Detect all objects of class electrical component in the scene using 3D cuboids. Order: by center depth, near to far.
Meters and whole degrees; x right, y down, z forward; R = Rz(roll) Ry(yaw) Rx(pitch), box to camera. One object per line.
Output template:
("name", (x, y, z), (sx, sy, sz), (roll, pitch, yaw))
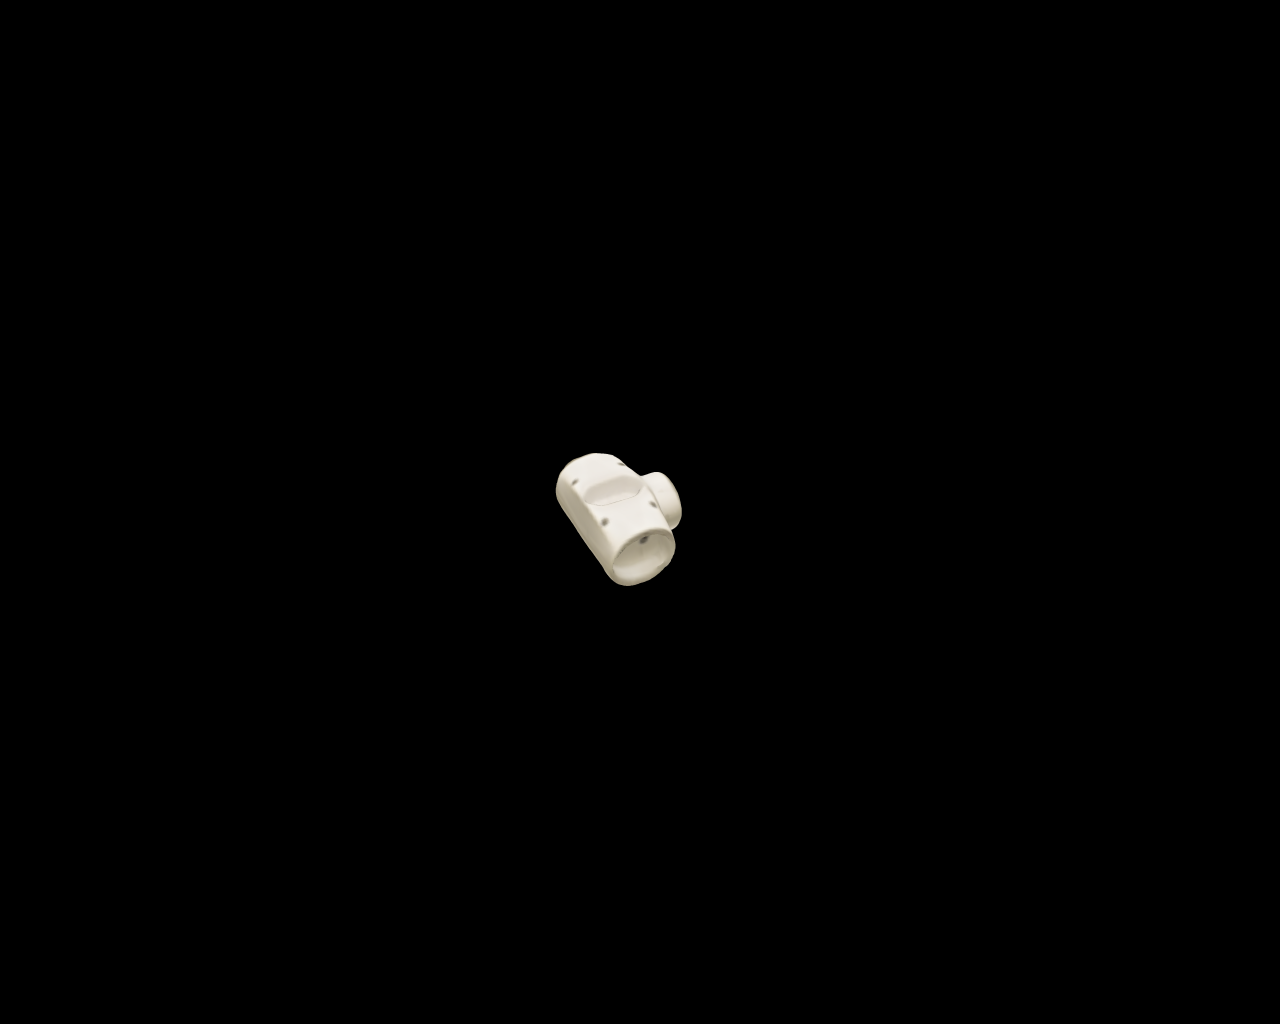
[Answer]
("electrical component", (0.001, -0.003, 0.650), (0.079, 0.043, 0.077), (-19, 46, -19))
